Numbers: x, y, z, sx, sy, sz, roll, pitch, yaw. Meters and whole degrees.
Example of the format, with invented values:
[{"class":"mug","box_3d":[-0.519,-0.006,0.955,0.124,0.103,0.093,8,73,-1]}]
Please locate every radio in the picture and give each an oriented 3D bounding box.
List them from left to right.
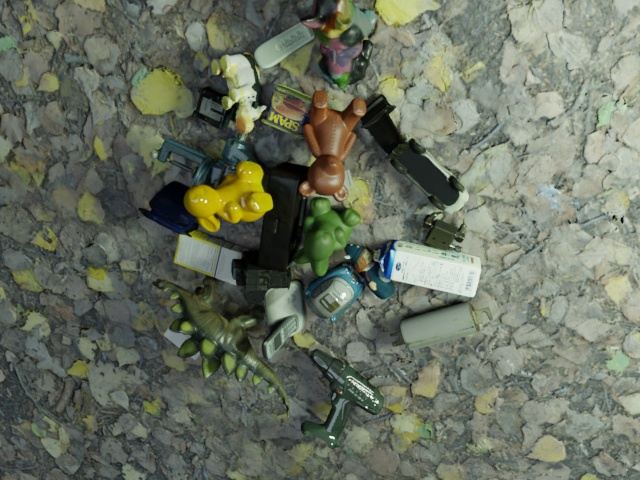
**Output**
[{"class":"radio","box_3d":[-0.078,-0.056,1.216,0.073,0.131,0.229,15,113,8]}]

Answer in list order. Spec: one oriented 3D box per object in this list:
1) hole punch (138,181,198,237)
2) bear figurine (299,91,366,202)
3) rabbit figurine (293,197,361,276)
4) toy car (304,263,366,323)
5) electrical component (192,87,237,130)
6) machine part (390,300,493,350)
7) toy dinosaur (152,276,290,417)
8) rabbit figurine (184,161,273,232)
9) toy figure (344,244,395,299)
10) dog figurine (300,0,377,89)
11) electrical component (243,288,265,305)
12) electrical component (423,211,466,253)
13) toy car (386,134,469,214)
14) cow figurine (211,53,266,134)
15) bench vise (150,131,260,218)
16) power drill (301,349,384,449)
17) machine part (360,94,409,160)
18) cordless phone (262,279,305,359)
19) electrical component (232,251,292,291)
[{"class":"hole punch","box_3d":[-0.342,-0.076,1.290,0.142,0.116,0.092,30,107,1]},{"class":"bear figurine","box_3d":[0.020,-0.186,1.107,0.120,0.196,0.132,10,157,-11]},{"class":"rabbit figurine","box_3d":[-0.002,-0.004,1.195,0.121,0.170,0.159,30,114,2]},{"class":"toy car","box_3d":[0.032,0.134,1.277,0.161,0.103,0.109,-39,98,26]},{"class":"electrical component","box_3d":[-0.220,-0.288,1.211,0.119,0.048,0.074,29,115,4]},{"class":"machine part","box_3d":[0.278,0.199,1.252,0.243,0.079,0.079,-21,104,21]},{"class":"toy dinosaur","box_3d":[-0.235,0.244,1.327,0.471,0.198,0.105,34,135,5]},{"class":"rabbit figurine","box_3d":[-0.211,-0.087,1.131,0.162,0.173,0.122,-27,77,49]},{"class":"toy figure","box_3d":[0.116,0.067,1.249,0.058,0.064,0.154,-36,100,9]},{"class":"dog figurine","box_3d":[0.030,-0.382,1.019,0.109,0.219,0.191,13,112,13]},{"class":"electrical component","box_3d":[-0.163,0.138,1.365,0.063,0.021,0.093,-13,117,13]},{"class":"electrical component","box_3d":[0.276,-0.020,1.190,0.102,0.045,0.078,19,142,9]},{"class":"toy car","box_3d":[0.229,-0.139,1.147,0.202,0.056,0.073,43,108,-1]},{"class":"cow figurine","box_3d":[-0.162,-0.317,1.162,0.068,0.098,0.167,-4,106,52]},{"class":"bench vise","box_3d":[-0.268,-0.173,1.230,0.241,0.129,0.223,24,112,0]},{"class":"power drill","box_3d":[0.032,0.413,1.381,0.232,0.086,0.207,30,91,-4]},{"class":"machine part","box_3d":[0.135,-0.233,1.124,0.084,0.039,0.139,-31,72,18]},{"class":"cordless phone","box_3d":[-0.105,0.187,1.287,0.089,0.184,0.146,3,111,18]},{"class":"electrical component","box_3d":[-0.141,0.072,1.267,0.134,0.115,0.058,1,111,-15]}]
